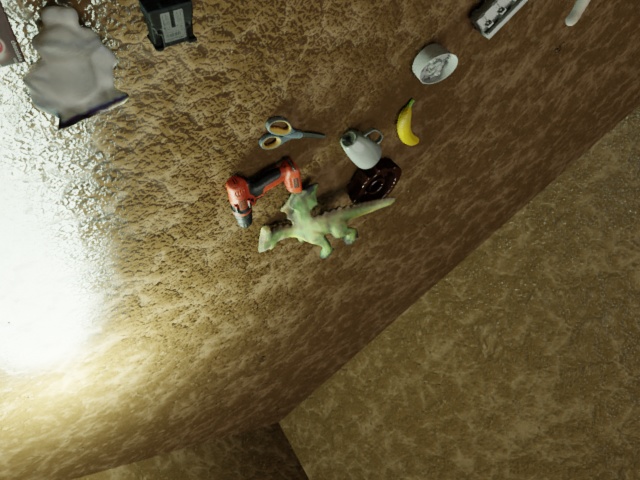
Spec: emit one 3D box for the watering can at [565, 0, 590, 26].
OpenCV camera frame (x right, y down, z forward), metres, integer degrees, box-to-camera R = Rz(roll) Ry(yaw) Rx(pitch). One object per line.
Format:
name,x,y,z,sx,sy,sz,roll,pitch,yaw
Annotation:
watering can,0.719,-0.717,1.266,0.349,0.105,0.221,-55,154,-5

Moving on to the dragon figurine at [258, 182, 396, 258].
dragon figurine,0.004,-0.074,1.472,0.409,0.125,0.238,-32,143,7

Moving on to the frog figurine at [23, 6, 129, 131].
frog figurine,-0.378,-0.262,0.771,0.138,0.124,0.157,-23,115,-6
